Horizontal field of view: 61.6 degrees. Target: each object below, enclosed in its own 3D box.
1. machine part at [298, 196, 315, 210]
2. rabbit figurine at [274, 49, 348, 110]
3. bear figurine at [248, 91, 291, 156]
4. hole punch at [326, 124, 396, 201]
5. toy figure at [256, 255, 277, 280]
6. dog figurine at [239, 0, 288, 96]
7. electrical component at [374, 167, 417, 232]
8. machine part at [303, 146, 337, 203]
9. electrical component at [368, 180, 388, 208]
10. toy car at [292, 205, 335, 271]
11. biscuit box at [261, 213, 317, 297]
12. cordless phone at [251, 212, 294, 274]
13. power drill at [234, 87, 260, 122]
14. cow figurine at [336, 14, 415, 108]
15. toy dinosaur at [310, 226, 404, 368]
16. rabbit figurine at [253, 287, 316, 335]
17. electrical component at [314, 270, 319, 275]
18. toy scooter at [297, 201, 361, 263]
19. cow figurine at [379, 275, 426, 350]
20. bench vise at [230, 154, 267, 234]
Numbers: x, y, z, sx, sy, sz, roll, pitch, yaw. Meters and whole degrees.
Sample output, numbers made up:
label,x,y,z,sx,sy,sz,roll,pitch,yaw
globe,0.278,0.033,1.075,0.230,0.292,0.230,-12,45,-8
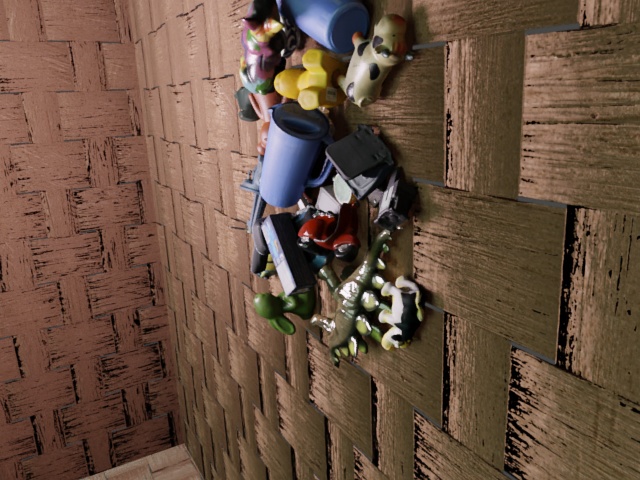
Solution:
label,x,y,z,sx,sy,sz,roll,pitch,yaw
machine part,-0.044,-0.105,1.439,0.139,0.039,0.084,63,154,8
rabbit figurine,-0.019,-0.353,1.190,0.173,0.162,0.121,8,110,38
bear figurine,-0.107,-0.321,1.373,0.120,0.132,0.195,-5,106,25
hole punch,0.089,-0.160,1.126,0.142,0.116,0.092,57,176,38
toy figure,-0.160,0.063,1.660,0.082,0.089,0.180,62,145,17
dog figurine,-0.126,-0.427,1.185,0.219,0.108,0.191,-125,41,-82
electrical component,0.154,-0.084,1.074,0.075,0.048,0.119,-42,25,55
machine part,-0.013,-0.180,1.344,0.180,0.056,0.179,28,124,54
electrical component,0.125,-0.099,1.156,0.094,0.021,0.063,67,150,19
toy car,-0.003,-0.004,1.333,0.109,0.103,0.161,-30,70,46
biscuit box,-0.078,0.033,1.297,0.059,0.063,0.203,-48,56,47
cordless phone,-0.127,0.019,1.525,0.089,0.146,0.184,46,137,32
power drill,-0.173,-0.416,1.529,0.207,0.086,0.232,-37,66,63
cow figurine,0.108,-0.343,1.039,0.194,0.085,0.127,-62,41,46
toy dinosaur,0.087,0.138,1.236,0.199,0.105,0.470,42,134,40
rabbit figurine,-0.109,0.184,1.524,0.121,0.170,0.159,9,107,61
electrical component,-0.035,0.027,1.395,0.058,0.115,0.134,-29,75,65
toy scooter,0.030,-0.028,1.197,0.184,0.075,0.135,12,80,47
cow figurine,0.177,0.167,1.114,0.098,0.068,0.167,29,125,47
bench vise,-0.172,-0.130,1.565,0.224,0.129,0.240,34,111,62
